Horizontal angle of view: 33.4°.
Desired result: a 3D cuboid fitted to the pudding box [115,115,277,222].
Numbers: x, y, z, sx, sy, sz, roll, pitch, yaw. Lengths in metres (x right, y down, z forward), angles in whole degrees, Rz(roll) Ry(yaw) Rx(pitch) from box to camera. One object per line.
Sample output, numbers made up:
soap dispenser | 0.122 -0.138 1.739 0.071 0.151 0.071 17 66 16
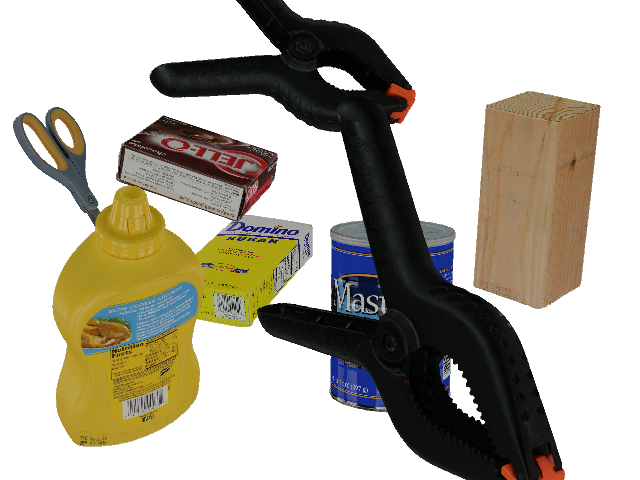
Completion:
pudding box | -0.102 -0.062 0.900 0.113 0.039 0.090 17 24 8

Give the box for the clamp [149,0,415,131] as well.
clamp | -0.018 -0.130 0.711 0.171 0.120 0.039 15 -19 -11

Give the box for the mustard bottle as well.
mustard bottle | -0.121 0.046 0.678 0.096 0.192 0.058 -17 47 -28

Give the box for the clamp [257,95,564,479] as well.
clamp | 0.047 0.038 0.537 0.036 0.165 0.210 -13 42 -37

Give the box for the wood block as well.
wood block | 0.230 -0.045 1.144 0.090 0.206 0.090 19 28 38

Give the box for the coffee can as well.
coffee can | 0.059 0.059 0.885 0.103 0.140 0.103 0 10 0

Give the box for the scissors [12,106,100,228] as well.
scissors | -0.237 -0.055 1.092 0.016 0.201 0.096 -25 26 27

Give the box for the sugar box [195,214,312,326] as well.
sugar box | -0.081 0.027 1.132 0.093 0.048 0.176 9 29 18
